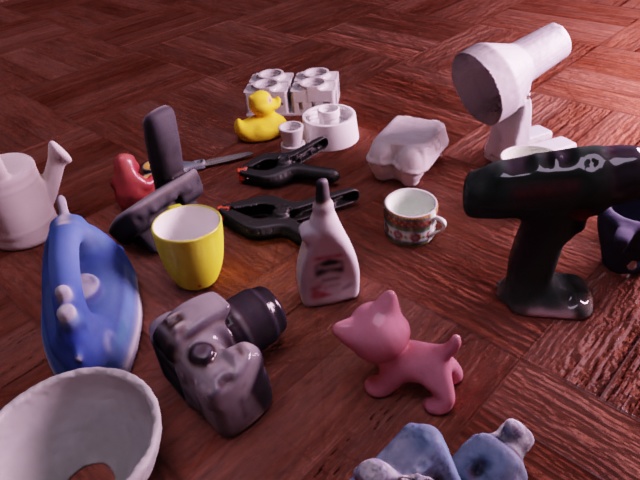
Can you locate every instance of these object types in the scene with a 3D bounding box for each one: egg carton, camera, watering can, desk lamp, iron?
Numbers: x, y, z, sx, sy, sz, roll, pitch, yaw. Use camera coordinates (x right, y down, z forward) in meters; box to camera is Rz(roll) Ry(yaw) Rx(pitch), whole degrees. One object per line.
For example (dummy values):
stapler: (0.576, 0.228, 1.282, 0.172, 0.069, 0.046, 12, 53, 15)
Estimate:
egg carton: (0.148, -0.152, 0.954, 0.107, 0.069, 0.150, 15, 41, 24)
camera: (-0.095, 0.107, 0.611, 0.137, 0.101, 0.142, -31, 44, -30)
watering can: (-0.459, -0.093, 0.841, 0.100, 0.194, 0.173, 20, 44, 30)
desk lamp: (0.312, -0.224, 0.911, 0.203, 0.214, 0.117, -20, 39, -19)
iron: (-0.276, 0.063, 0.657, 0.119, 0.142, 0.257, -15, 38, -13)

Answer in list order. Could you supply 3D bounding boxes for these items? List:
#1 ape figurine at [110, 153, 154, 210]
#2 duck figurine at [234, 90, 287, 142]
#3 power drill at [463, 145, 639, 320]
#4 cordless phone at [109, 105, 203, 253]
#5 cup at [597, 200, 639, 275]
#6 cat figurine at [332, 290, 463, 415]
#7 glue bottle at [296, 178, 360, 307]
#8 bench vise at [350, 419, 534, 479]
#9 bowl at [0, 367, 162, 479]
ape figurine: (-0.301, -0.097, 0.914, 0.077, 0.092, 0.076, 6, 38, 14)
duck figurine: (-0.116, -0.240, 1.089, 0.105, 0.086, 0.077, -19, 39, -18)
power drill: (0.273, -0.012, 0.637, 0.229, 0.209, 0.075, 3, 38, 11)
cordless phone: (-0.245, -0.089, 0.820, 0.093, 0.185, 0.148, 17, 42, 27)
cup: (0.377, 0.003, 0.700, 0.091, 0.095, 0.118, 23, 45, 32)
cat figurine: (0.081, 0.105, 0.578, 0.127, 0.118, 0.067, 9, 39, 18)
glue bottle: (0.006, 0.002, 0.678, 0.078, 0.173, 0.037, -13, 37, -10)
bench vise: (0.072, 0.176, 0.399, 0.121, 0.220, 0.208, 17, 42, 27)
bowl: (-0.220, 0.202, 0.520, 0.167, 0.075, 0.167, -3, 37, 3)
